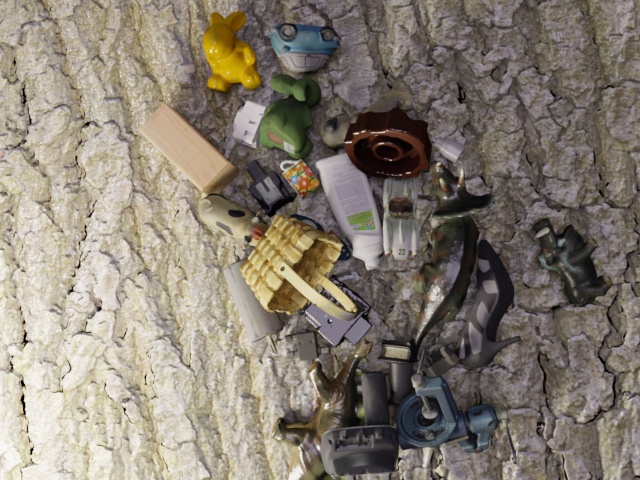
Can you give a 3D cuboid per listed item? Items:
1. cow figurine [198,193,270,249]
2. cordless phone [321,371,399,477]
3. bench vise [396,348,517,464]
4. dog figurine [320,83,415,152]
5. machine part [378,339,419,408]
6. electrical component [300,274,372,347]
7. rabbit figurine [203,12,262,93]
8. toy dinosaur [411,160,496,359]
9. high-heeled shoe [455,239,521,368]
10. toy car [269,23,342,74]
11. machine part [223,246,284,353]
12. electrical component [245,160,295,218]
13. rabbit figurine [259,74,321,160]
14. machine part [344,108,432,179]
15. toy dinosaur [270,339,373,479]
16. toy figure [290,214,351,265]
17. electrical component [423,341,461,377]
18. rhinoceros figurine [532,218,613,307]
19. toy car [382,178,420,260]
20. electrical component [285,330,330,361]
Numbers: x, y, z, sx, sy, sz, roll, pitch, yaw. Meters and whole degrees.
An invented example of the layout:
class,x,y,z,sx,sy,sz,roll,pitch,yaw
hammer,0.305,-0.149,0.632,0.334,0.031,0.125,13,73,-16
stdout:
class,x,y,z,sx,sy,sz,roll,pitch,yaw
cow figurine,-0.172,-0.039,1.147,0.195,0.127,0.085,27,90,12
cordless phone,0.073,0.344,1.017,0.147,0.088,0.184,-2,74,-4
bench vise,0.234,0.321,1.001,0.224,0.240,0.129,-10,39,22
dog figurine,0.095,-0.243,1.118,0.191,0.172,0.121,-10,73,0
machine part,0.161,0.273,1.098,0.084,0.039,0.138,-5,87,32
electrical component,0.043,0.156,1.129,0.134,0.058,0.115,39,91,11
rabbit figurine,-0.199,-0.419,1.176,0.122,0.173,0.162,4,88,12
toy dinosaur,0.249,0.049,1.047,0.131,0.192,0.404,10,83,11
high-heeled shoe,0.321,0.132,1.103,0.145,0.086,0.249,-27,59,34
toy car,-0.035,-0.423,1.198,0.162,0.109,0.102,5,107,-3
machine part,-0.143,0.127,1.147,0.079,0.079,0.243,-25,80,4
electrical component,-0.120,-0.117,1.189,0.075,0.047,0.119,-39,79,1
rabbit figurine,-0.061,-0.290,1.165,0.121,0.159,0.170,21,71,19
machine part,0.136,-0.187,1.065,0.179,0.179,0.056,10,65,9
toy dinosaur,-0.002,0.412,1.081,0.199,0.105,0.471,30,92,7
toy figure,-0.003,-0.002,1.154,0.155,0.058,0.064,28,98,9
electrical component,0.242,0.240,1.073,0.078,0.102,0.045,-30,76,-7
rhinoceros figurine,0.499,0.040,1.078,0.112,0.073,0.190,-29,82,14
toy car,0.166,-0.051,1.112,0.074,0.056,0.202,2,59,2
electrical component,-0.027,0.223,1.147,0.094,0.021,0.063,-8,81,7
